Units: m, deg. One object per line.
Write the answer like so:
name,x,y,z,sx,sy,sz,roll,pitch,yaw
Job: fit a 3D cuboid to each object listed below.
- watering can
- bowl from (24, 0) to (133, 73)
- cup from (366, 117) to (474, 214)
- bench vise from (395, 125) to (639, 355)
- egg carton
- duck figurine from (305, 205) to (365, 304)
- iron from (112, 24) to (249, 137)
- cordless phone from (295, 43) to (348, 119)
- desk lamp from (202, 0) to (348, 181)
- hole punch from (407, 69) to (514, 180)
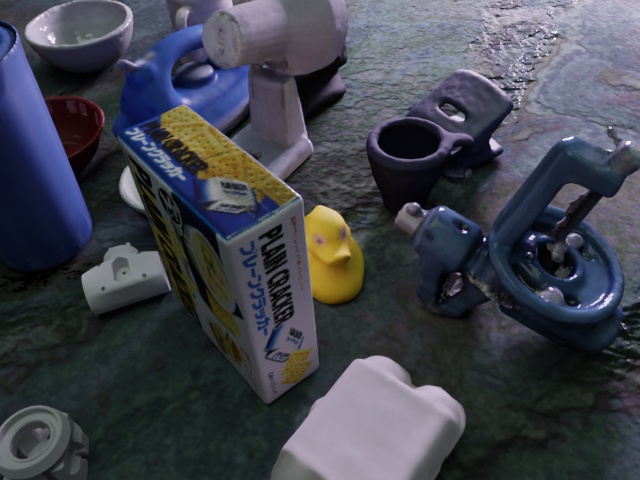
watering can,-0.186,-0.376,0.879,0.101,0.194,0.172,-10,47,-6
bowl,-0.375,-0.317,0.918,0.167,0.075,0.167,-2,46,2
cup,0.110,-0.078,0.645,0.118,0.095,0.091,-7,46,-3
bench vise,0.163,0.001,0.479,0.207,0.220,0.121,6,47,10
egg carton,0.037,0.161,0.439,0.107,0.069,0.150,27,54,26
duck figurine,0.005,0.002,0.582,0.077,0.086,0.104,-16,48,-11
iron,-0.164,-0.227,0.772,0.118,0.141,0.259,24,53,25
cordless phone,-0.030,-0.270,0.774,0.094,0.185,0.148,27,54,26
desk lamp,-0.059,-0.191,0.682,0.117,0.214,0.203,23,52,23
hole punch,0.170,-0.145,0.707,0.101,0.091,0.108,-26,50,-20
